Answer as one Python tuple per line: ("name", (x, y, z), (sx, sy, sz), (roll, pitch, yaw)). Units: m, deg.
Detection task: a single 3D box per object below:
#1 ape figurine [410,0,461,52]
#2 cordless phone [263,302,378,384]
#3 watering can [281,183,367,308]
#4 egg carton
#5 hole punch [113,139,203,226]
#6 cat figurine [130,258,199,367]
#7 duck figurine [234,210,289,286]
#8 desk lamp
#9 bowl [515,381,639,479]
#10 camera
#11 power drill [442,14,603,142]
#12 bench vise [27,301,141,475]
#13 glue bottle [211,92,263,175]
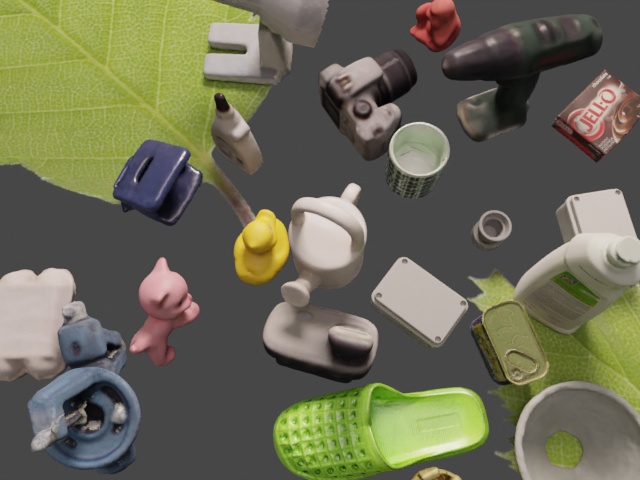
("ape figurine", (0.183, -0.338, 0.881), (0.076, 0.092, 0.078), (-2, 73, 1))
("cordless phone", (0.001, 0.116, 0.701), (0.147, 0.185, 0.094), (11, 74, 4))
("watering can", (0.009, 0.003, 0.729), (0.101, 0.194, 0.173), (5, 74, 3))
("egg carton", (-0.385, 0.113, 0.767), (0.107, 0.069, 0.150), (-3, 73, 0))
("hole punch", (-0.237, -0.086, 0.813), (0.101, 0.091, 0.109), (24, 75, 8))
("cat figurine", (-0.209, 0.094, 0.745), (0.067, 0.118, 0.128), (23, 75, 8))
("duck figurine", (-0.084, 0.007, 0.786), (0.077, 0.086, 0.104), (17, 74, 6))
("desk lamp", (-0.082, -0.316, 0.815), (0.203, 0.213, 0.118), (3, 73, 2))
("bowl", (0.315, 0.262, 0.711), (0.167, 0.075, 0.167), (0, 73, 1))
("camera", (0.083, -0.216, 0.842), (0.137, 0.101, 0.143), (-32, 76, -8))
("power drill", (0.256, -0.221, 0.785), (0.229, 0.208, 0.075), (-22, 74, -5))
("bench vise", (-0.294, 0.177, 0.669), (0.121, 0.220, 0.207), (-33, 76, -8))
("glue bottle", (-0.121, -0.152, 0.788), (0.078, 0.173, 0.037), (39, 78, 12))
